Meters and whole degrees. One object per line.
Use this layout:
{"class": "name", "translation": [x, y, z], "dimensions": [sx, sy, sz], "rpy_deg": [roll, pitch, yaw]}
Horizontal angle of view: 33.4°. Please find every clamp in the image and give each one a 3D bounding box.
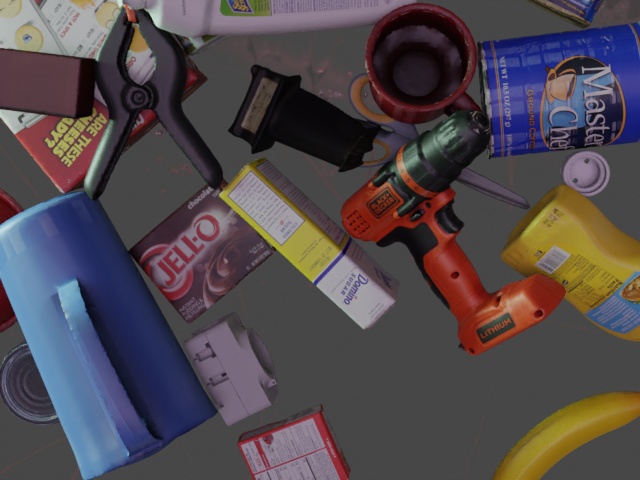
{"class": "clamp", "translation": [-0.141, -0.116, 0.914], "dimensions": [0.120, 0.039, 0.171], "rpy_deg": [3, 99, -2]}

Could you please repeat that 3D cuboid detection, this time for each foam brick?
{"class": "foam brick", "translation": [-0.236, -0.135, 0.912], "dimensions": [0.078, 0.053, 0.051], "rpy_deg": [7, 100, 2]}

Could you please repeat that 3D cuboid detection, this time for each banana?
{"class": "banana", "translation": [0.218, 0.201, 0.995], "dimensions": [0.069, 0.037, 0.198], "rpy_deg": [36, 102, -18]}

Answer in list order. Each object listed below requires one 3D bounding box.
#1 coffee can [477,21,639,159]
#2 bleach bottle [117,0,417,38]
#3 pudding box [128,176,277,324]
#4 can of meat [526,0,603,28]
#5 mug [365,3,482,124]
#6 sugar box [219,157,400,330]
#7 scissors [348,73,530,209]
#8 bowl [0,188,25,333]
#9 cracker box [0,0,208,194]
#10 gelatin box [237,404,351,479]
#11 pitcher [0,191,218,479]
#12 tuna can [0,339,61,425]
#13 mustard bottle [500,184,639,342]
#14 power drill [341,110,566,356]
{"class": "coffee can", "translation": [0.210, -0.127, 0.912], "dimensions": [0.140, 0.102, 0.103], "rpy_deg": [-6, 98, 7]}
{"class": "bleach bottle", "translation": [-0.045, -0.224, 0.893], "dimensions": [0.250, 0.068, 0.102], "rpy_deg": [-8, 98, -19]}
{"class": "pudding box", "translation": [-0.108, 0.009, 0.998], "dimensions": [0.113, 0.039, 0.090], "rpy_deg": [-40, 92, 10]}
{"class": "can of meat", "translation": [0.207, -0.241, 0.919], "dimensions": [0.102, 0.057, 0.084], "rpy_deg": [27, 102, 2]}
{"class": "mug", "translation": [0.093, -0.139, 0.920], "dimensions": [0.117, 0.081, 0.093], "rpy_deg": [40, 86, 5]}
{"class": "sugar box", "translation": [-0.007, 0.001, 0.959], "dimensions": [0.176, 0.093, 0.048], "rpy_deg": [45, 101, -1]}
{"class": "scissors", "translation": [0.100, -0.093, 0.971], "dimensions": [0.202, 0.016, 0.096], "rpy_deg": [11, 98, 5]}
{"class": "bowl", "translation": [-0.351, 0.022, 1.018], "dimensions": [0.162, 0.055, 0.162], "rpy_deg": [1, 99, 6]}
{"class": "cracker box", "translation": [-0.233, -0.176, 0.969], "dimensions": [0.164, 0.072, 0.213], "rpy_deg": [-39, 93, 10]}
{"class": "gelatin box", "translation": [-0.025, 0.208, 1.023], "dimensions": [0.089, 0.030, 0.073], "rpy_deg": [-22, 96, 9]}
{"class": "pitcher", "translation": [-0.201, 0.082, 0.957], "dimensions": [0.149, 0.144, 0.243], "rpy_deg": [-28, 88, 39]}
{"class": "tuna can", "translation": [-0.267, 0.136, 1.036], "dimensions": [0.086, 0.033, 0.086], "rpy_deg": [1, 98, 6]}
{"class": "mustard bottle", "translation": [0.261, 0.037, 0.941], "dimensions": [0.191, 0.058, 0.096], "rpy_deg": [35, 138, 0]}
{"class": "power drill", "translation": [0.124, -0.003, 0.921], "dimensions": [0.187, 0.057, 0.185], "rpy_deg": [52, 138, 1]}
